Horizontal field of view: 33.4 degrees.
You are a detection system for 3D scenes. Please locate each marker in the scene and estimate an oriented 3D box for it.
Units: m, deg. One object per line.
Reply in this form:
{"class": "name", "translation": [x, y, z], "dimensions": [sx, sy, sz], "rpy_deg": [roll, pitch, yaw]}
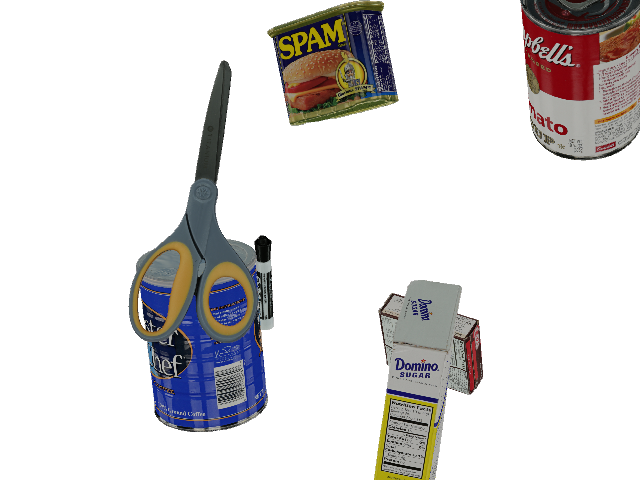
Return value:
{"class": "marker", "translation": [-0.064, 0.048, 1.204], "dimensions": [0.020, 0.121, 0.020], "rpy_deg": [0, 32, 0]}

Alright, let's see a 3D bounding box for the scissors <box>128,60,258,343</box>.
{"class": "scissors", "translation": [-0.066, -0.018, 0.737], "dimensions": [0.096, 0.201, 0.016], "rpy_deg": [24, -9, 1]}

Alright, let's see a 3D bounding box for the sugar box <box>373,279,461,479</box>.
{"class": "sugar box", "translation": [0.069, 0.126, 0.793], "dimensions": [0.048, 0.176, 0.093], "rpy_deg": [7, 28, 10]}

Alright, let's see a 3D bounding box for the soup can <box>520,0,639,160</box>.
{"class": "soup can", "translation": [0.153, -0.105, 0.616], "dimensions": [0.068, 0.068, 0.102], "rpy_deg": [0, -39, 15]}

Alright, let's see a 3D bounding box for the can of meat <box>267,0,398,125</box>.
{"class": "can of meat", "translation": [0.011, -0.148, 0.904], "dimensions": [0.102, 0.084, 0.057], "rpy_deg": [-10, 2, 36]}

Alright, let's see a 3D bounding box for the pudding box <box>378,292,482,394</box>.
{"class": "pudding box", "translation": [0.124, 0.116, 1.197], "dimensions": [0.114, 0.090, 0.039], "rpy_deg": [15, 45, 29]}

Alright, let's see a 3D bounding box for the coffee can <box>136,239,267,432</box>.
{"class": "coffee can", "translation": [-0.102, 0.080, 0.931], "dimensions": [0.103, 0.140, 0.103], "rpy_deg": [-3, 20, 1]}
